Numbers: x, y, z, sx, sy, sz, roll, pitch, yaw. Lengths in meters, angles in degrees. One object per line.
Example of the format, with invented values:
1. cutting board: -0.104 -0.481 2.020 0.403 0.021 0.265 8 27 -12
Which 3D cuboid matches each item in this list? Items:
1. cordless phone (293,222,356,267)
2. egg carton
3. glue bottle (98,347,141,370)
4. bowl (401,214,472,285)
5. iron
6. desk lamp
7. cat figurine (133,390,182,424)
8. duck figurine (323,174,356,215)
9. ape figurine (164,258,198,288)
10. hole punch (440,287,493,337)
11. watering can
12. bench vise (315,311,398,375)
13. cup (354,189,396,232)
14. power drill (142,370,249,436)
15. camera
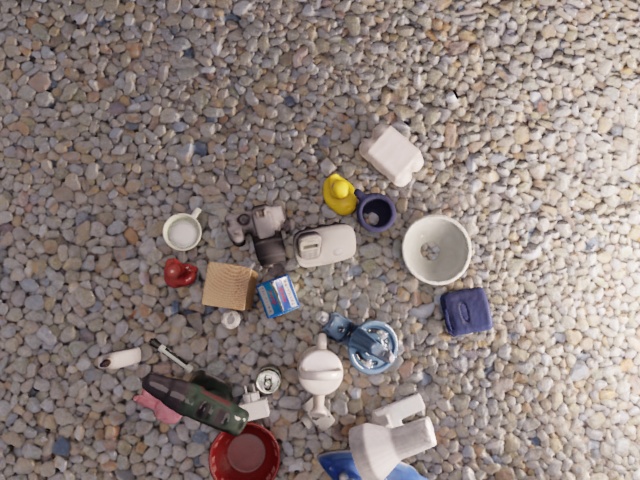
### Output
1. cordless phone: 0.012 0.005 1.296 0.147 0.185 0.094 -14 85 -4
2. egg carton: 0.173 -0.206 1.384 0.150 0.069 0.107 40 84 1
3. glue bottle: -0.449 0.263 1.252 0.078 0.173 0.037 -9 85 -3
4. bowl: 0.270 0.025 1.363 0.167 0.074 0.167 0 84 -3
5. iron: 0.116 0.546 1.271 0.258 0.141 0.119 20 84 -1
6. desk lamp: 0.160 0.427 1.248 0.203 0.213 0.118 -22 86 -5
7. cat figurine: -0.353 0.368 1.275 0.128 0.117 0.067 21 84 -1
8. duck figurine: 0.049 -0.111 1.359 0.077 0.086 0.104 -27 86 -5
9. ape figurine: -0.328 0.074 1.318 0.076 0.092 0.078 -36 87 -6
10. hole punch: 0.342 0.170 1.345 0.101 0.091 0.109 -13 85 -4
11. watering can: 0.003 0.298 1.262 0.101 0.194 0.173 -18 85 -4
12. bench vise: 0.083 0.231 1.260 0.207 0.219 0.121 12 84 -2
13. cup: 0.118 -0.069 1.354 0.092 0.095 0.118 -43 88 -6
14. power drill: -0.260 0.341 1.237 0.229 0.208 0.076 26 84 0
15. camera: -0.140 -0.007 1.331 0.143 0.100 0.137 -14 85 -4
